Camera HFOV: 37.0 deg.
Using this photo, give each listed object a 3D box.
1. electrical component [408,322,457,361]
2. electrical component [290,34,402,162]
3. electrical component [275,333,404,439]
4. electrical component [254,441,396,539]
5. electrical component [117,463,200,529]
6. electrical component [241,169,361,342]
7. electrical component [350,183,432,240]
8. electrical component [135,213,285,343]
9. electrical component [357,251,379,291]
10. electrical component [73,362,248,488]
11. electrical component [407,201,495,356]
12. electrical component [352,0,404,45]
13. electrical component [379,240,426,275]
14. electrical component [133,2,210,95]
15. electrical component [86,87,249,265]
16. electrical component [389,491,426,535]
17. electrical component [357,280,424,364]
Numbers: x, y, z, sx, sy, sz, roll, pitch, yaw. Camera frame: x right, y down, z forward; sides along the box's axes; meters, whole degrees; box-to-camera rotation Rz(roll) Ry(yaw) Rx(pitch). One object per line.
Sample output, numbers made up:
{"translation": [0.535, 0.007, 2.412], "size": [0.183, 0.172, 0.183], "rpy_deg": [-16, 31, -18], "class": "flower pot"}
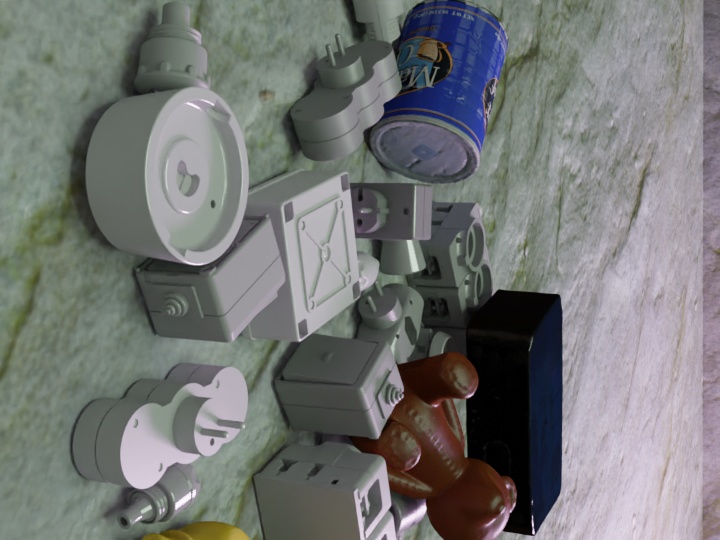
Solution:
{"translation": [0.062, 0.083, 1.054], "size": [0.048, 0.055, 0.066], "rpy_deg": [47, 52, -55], "class": "electrical component"}
{"translation": [-0.013, -0.156, 0.883], "size": [0.138, 0.052, 0.073], "rpy_deg": [-58, 141, -45], "class": "electrical component"}
{"translation": [-0.011, 0.091, 0.862], "size": [0.061, 0.096, 0.061], "rpy_deg": [-57, 139, -45], "class": "electrical component"}
{"translation": [-0.021, 0.219, 0.863], "size": [0.062, 0.089, 0.150], "rpy_deg": [-41, 128, -56], "class": "electrical component"}
{"translation": [-0.133, 0.148, 0.695], "size": [0.061, 0.035, 0.035], "rpy_deg": [-31, 120, -56], "class": "electrical component"}
{"translation": [-0.050, -0.013, 0.820], "size": [0.109, 0.056, 0.108], "rpy_deg": [-35, 123, -58], "class": "electrical component"}
{"translation": [0.008, -0.050, 0.901], "size": [0.076, 0.083, 0.047], "rpy_deg": [-4, 96, -63], "class": "electrical component"}
{"translation": [-0.100, 0.010, 0.716], "size": [0.096, 0.062, 0.061], "rpy_deg": [-52, 137, -49], "class": "electrical component"}
{"translation": [0.000, 0.000, 0.946], "size": [0.061, 0.035, 0.035], "rpy_deg": [-23, 113, -64], "class": "electrical component"}
{"translation": [-0.110, 0.099, 0.690], "size": [0.138, 0.074, 0.052], "rpy_deg": [-21, 112, -61], "class": "electrical component"}
{"translation": [0.100, 0.015, 1.115], "size": [0.089, 0.062, 0.150], "rpy_deg": [-55, 139, -47], "class": "electrical component"}
{"translation": [0.016, -0.233, 0.944], "size": [0.043, 0.043, 0.081], "rpy_deg": [-51, 136, -50], "class": "electrical component"}
{"translation": [0.037, -0.027, 1.006], "size": [0.045, 0.045, 0.055], "rpy_deg": [-34, 122, -58], "class": "electrical component"}
{"translation": [-0.119, -0.139, 0.686], "size": [0.048, 0.048, 0.062], "rpy_deg": [25, 64, -62], "class": "electrical component"}
{"translation": [-0.123, -0.058, 0.665], "size": [0.108, 0.060, 0.108], "rpy_deg": [-11, 102, -63], "class": "electrical component"}
{"translation": [0.027, 0.220, 1.001], "size": [0.047, 0.055, 0.055], "rpy_deg": [-17, 107, -58], "class": "electrical component"}
{"translation": [0.022, 0.043, 0.983], "size": [0.077, 0.043, 0.079], "rpy_deg": [-66, 147, -36], "class": "electrical component"}
